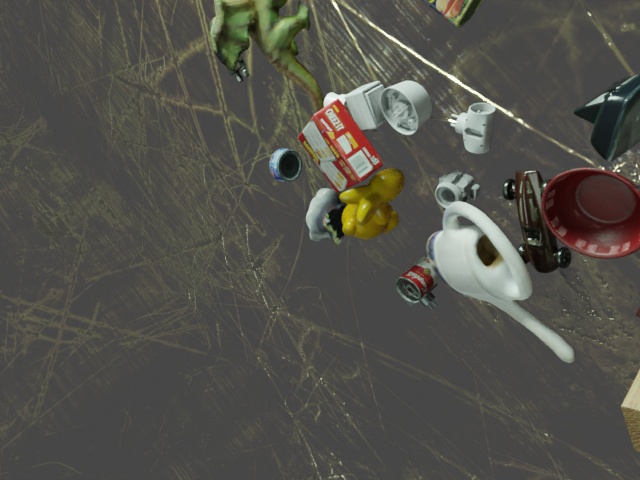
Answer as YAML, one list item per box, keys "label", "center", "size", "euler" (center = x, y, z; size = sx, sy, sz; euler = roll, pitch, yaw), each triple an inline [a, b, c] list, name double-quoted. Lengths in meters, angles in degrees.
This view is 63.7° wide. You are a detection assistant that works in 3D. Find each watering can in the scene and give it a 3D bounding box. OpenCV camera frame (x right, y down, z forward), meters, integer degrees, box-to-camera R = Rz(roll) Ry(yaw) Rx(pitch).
- label: "watering can"
  center: [0.328, 0.079, 0.986]
  size: [0.346, 0.105, 0.223]
  euler: [57, 165, -5]

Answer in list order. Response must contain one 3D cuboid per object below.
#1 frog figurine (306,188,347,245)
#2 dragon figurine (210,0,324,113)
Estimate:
- label: "frog figurine"
  center: [0.004, -0.066, 1.311]
  size: [0.160, 0.122, 0.137]
  euler: [20, 102, 54]
- label: "dragon figurine"
  center: [-0.127, -0.410, 1.044]
  size: [0.121, 0.246, 0.406]
  euler: [-6, 113, 48]
